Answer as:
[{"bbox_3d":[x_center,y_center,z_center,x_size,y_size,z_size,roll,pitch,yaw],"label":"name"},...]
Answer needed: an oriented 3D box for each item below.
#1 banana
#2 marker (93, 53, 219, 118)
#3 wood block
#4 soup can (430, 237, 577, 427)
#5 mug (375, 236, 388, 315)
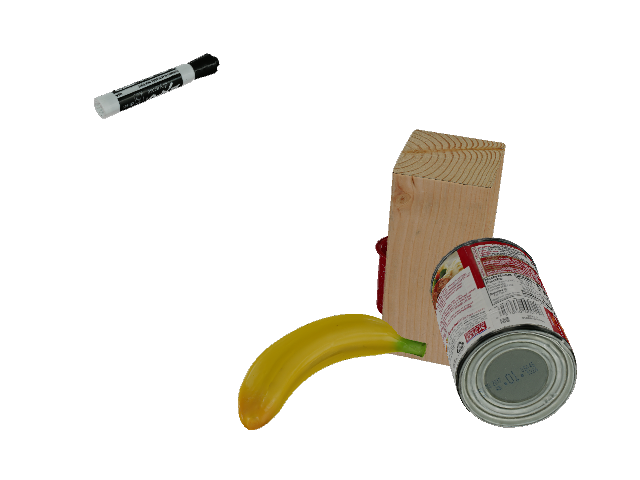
[{"bbox_3d":[-0.003,0.092,0.825,0.070,0.037,0.197,20,27,41],"label":"banana"},{"bbox_3d":[-0.140,-0.136,0.929,0.120,0.020,0.020,-28,14,-28],"label":"marker"},{"bbox_3d":[0.115,0.010,1.024,0.091,0.206,0.090,11,34,13],"label":"wood block"},{"bbox_3d":[0.104,0.051,0.619,0.068,0.068,0.102,0,28,-3],"label":"soup can"},{"bbox_3d":[0.119,0.049,1.254,0.117,0.081,0.093,13,25,23],"label":"mug"}]
